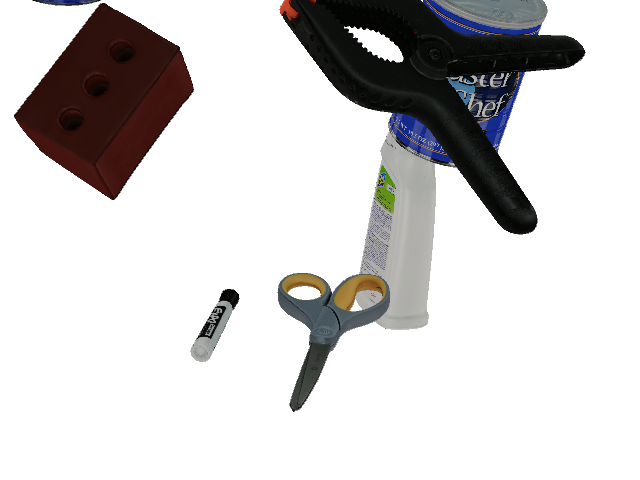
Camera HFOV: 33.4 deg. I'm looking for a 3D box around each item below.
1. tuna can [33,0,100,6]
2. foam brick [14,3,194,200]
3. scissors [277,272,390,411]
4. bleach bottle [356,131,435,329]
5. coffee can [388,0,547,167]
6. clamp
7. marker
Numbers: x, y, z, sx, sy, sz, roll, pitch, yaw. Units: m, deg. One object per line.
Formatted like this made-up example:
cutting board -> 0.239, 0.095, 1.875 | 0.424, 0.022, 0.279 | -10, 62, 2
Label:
tuna can -> -0.219, -0.232, 0.910 | 0.086, 0.034, 0.086 | 5, 35, -4
foam brick -> -0.112, -0.072, 0.559 | 0.053, 0.078, 0.051 | 31, -12, 10
scissors -> -0.013, 0.064, 0.777 | 0.096, 0.016, 0.201 | 12, 25, 23
bleach bottle -> 0.097, -0.031, 1.229 | 0.068, 0.251, 0.103 | -2, 21, -24
coffee can -> 0.124, -0.149, 0.921 | 0.102, 0.140, 0.103 | 9, 35, -7
clamp -> 0.070, -0.101, 0.687 | 0.210, 0.164, 0.036 | 21, -32, -10
marker -> -0.098, 0.078, 1.013 | 0.020, 0.020, 0.121 | 0, 23, 10
